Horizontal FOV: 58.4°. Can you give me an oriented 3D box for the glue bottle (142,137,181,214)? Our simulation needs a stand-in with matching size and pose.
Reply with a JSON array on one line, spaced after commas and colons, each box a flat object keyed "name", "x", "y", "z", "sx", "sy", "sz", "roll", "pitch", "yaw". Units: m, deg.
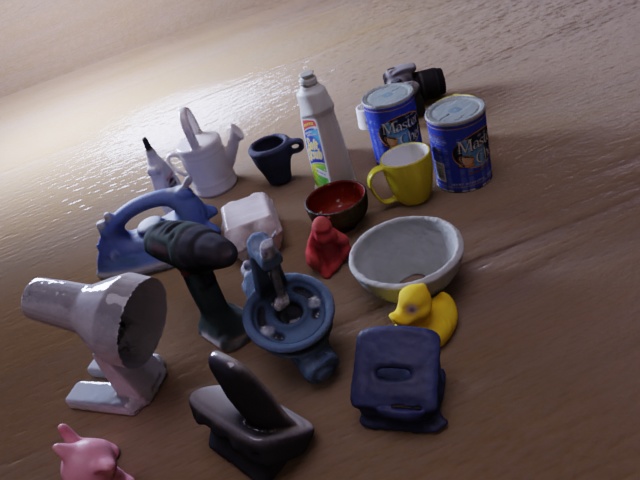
[{"name": "glue bottle", "x": -0.338, "y": -0.141, "z": 1.215, "sx": 0.037, "sy": 0.173, "sz": 0.078, "roll": -9, "pitch": 35, "yaw": 13}]

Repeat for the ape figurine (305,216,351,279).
[{"name": "ape figurine", "x": 0.009, "y": 0.003, "z": 0.931, "sx": 0.078, "sy": 0.092, "sz": 0.076, "roll": -17, "pitch": 35, "yaw": 2}]

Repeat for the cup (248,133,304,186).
[{"name": "cup", "x": -0.082, "y": -0.167, "z": 1.205, "sx": 0.117, "sy": 0.095, "sz": 0.091, "roll": -11, "pitch": 35, "yaw": 11}]

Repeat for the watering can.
[{"name": "watering can", "x": -0.251, "y": -0.201, "z": 1.242, "sx": 0.173, "sy": 0.194, "sz": 0.100, "roll": -28, "pitch": 36, "yaw": -14}]

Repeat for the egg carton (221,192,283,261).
[{"name": "egg carton", "x": -0.127, "y": -0.027, "z": 1.054, "sx": 0.107, "sy": 0.069, "sz": 0.150, "roll": -20, "pitch": 35, "yaw": -3}]

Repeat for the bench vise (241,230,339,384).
[{"name": "bench vise", "x": -0.072, "y": 0.071, "z": 0.760, "sx": 0.206, "sy": 0.220, "sz": 0.122, "roll": 18, "pitch": 48, "yaw": 41}]

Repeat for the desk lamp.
[{"name": "desk lamp", "x": -0.290, "y": 0.137, "z": 0.773, "sx": 0.202, "sy": 0.214, "sz": 0.118, "roll": -3, "pitch": 37, "yaw": 21}]

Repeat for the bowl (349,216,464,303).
[{"name": "bowl", "x": 0.130, "y": 0.040, "z": 0.840, "sx": 0.167, "sy": 0.075, "sz": 0.167, "roll": -12, "pitch": 35, "yaw": 9}]

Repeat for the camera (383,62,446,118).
[{"name": "camera", "x": 0.221, "y": -0.356, "z": 1.325, "sx": 0.136, "sy": 0.101, "sz": 0.143, "roll": -14, "pitch": 35, "yaw": 7}]

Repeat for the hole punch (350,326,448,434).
[{"name": "hole punch", "x": 0.093, "y": 0.163, "z": 0.672, "sx": 0.108, "sy": 0.091, "sz": 0.101, "roll": -3, "pitch": 37, "yaw": 21}]

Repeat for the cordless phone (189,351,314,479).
[{"name": "cordless phone", "x": -0.096, "y": 0.177, "z": 0.655, "sx": 0.147, "sy": 0.185, "sz": 0.094, "roll": 13, "pitch": 45, "yaw": 37}]

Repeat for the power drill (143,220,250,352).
[{"name": "power drill", "x": -0.163, "y": 0.058, "z": 0.829, "sx": 0.228, "sy": 0.209, "sz": 0.076, "roll": 20, "pitch": 50, "yaw": 42}]

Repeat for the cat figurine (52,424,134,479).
[{"name": "cat figurine", "x": -0.276, "y": 0.263, "z": 0.677, "sx": 0.067, "sy": 0.118, "sz": 0.127, "roll": -36, "pitch": 38, "yaw": -24}]

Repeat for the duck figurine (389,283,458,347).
[{"name": "duck figurine", "x": 0.132, "y": 0.094, "z": 0.755, "sx": 0.105, "sy": 0.086, "sz": 0.077, "roll": -33, "pitch": 37, "yaw": -20}]

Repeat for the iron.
[{"name": "iron", "x": -0.324, "y": -0.023, "z": 1.074, "sx": 0.258, "sy": 0.142, "sz": 0.118, "roll": -20, "pitch": 35, "yaw": -3}]
